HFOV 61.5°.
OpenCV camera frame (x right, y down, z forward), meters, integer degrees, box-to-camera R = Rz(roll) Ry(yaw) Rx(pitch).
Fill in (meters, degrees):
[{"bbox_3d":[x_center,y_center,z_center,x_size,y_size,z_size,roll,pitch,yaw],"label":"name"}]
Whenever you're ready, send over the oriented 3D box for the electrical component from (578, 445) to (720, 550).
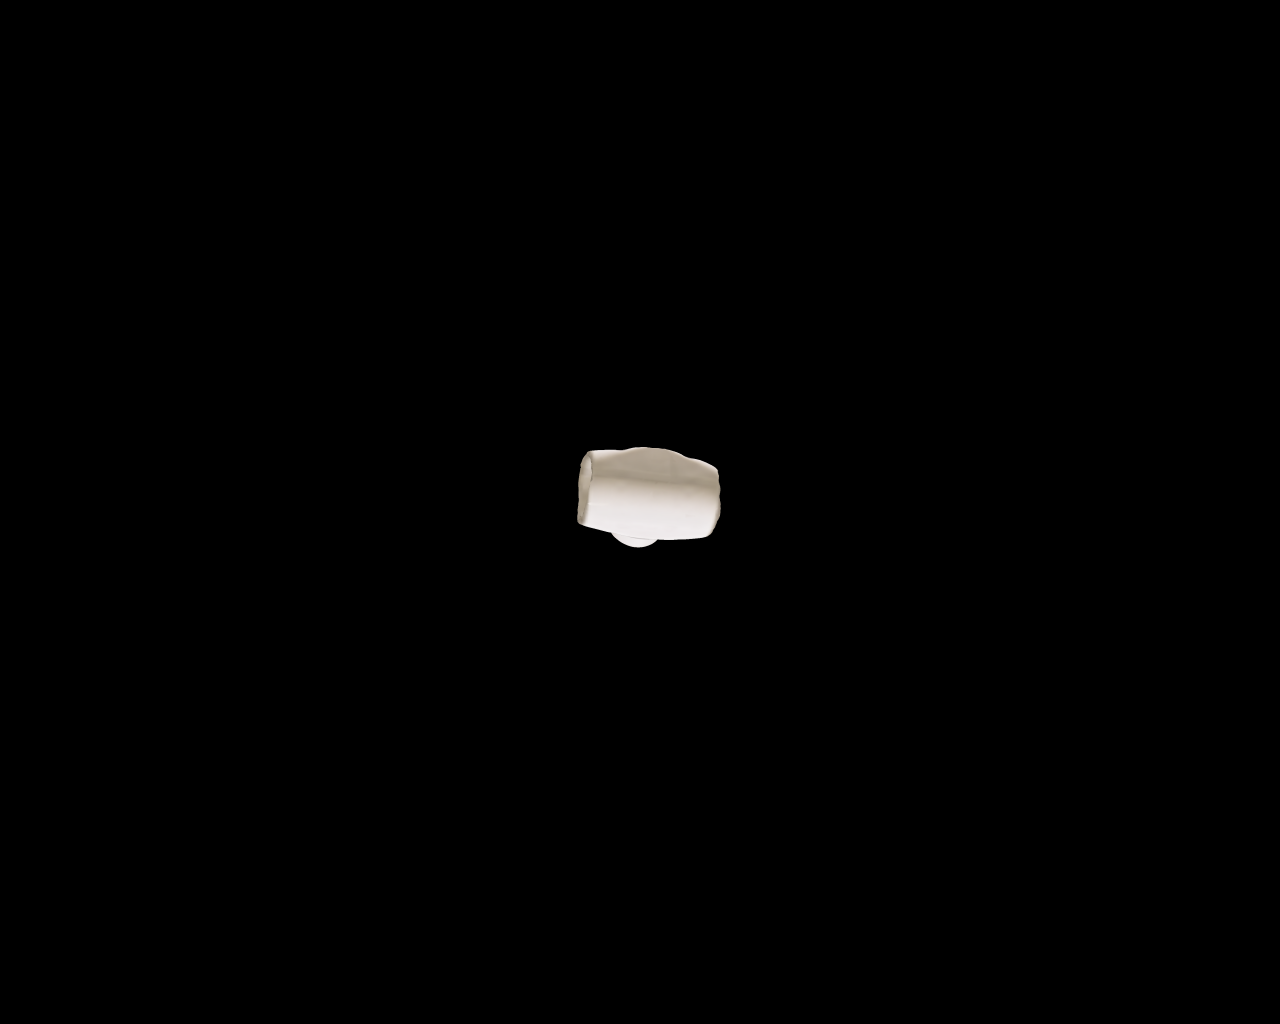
[{"bbox_3d":[0.001,-0.003,0.650,0.077,0.044,0.079,6,-28,-12],"label":"electrical component"}]
